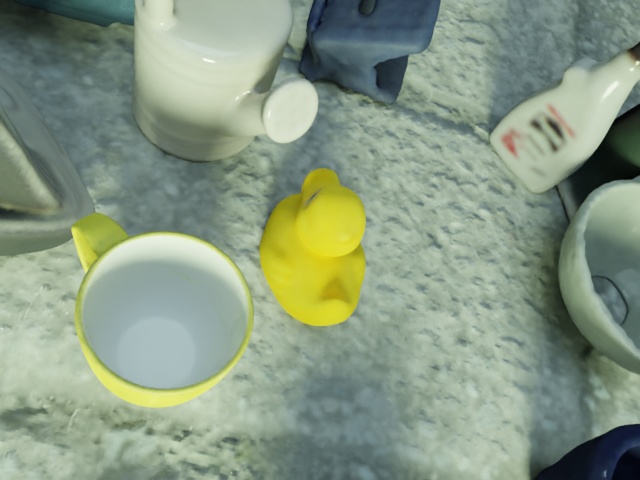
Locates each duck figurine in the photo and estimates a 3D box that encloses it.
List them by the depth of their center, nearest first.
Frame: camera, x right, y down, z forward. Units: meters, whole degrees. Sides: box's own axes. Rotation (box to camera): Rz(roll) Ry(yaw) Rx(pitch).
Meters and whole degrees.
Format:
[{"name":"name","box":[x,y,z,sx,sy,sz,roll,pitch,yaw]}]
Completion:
[{"name":"duck figurine","box":[0.004,0.001,0.390,0.078,0.086,0.104,-2,67,-19]}]

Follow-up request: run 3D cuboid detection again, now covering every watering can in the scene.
[{"name":"watering can","box":[-0.063,-0.137,0.370,0.173,0.194,0.101,37,60,1]}]

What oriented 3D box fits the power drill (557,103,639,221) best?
[{"name":"power drill","box":[0.288,-0.074,0.451,0.076,0.208,0.229,-3,67,-20]}]

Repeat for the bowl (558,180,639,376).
[{"name":"bowl","box":[0.256,0.040,0.464,0.168,0.074,0.167,7,64,-15]}]

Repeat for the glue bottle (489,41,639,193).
[{"name":"glue bottle","box":[0.210,-0.108,0.460,0.037,0.173,0.078,-35,81,-28]}]

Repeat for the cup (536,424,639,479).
[{"name":"cup","box":[0.180,0.182,0.361,0.092,0.095,0.118,20,62,-9]}]

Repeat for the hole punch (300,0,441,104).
[{"name":"hole punch","box":[0.043,-0.187,0.487,0.101,0.091,0.109,19,62,-9]}]

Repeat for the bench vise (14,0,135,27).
[{"name":"bench vise","box":[-0.204,-0.214,0.342,0.208,0.219,0.121,-21,74,-25]}]

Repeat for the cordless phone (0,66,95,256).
[{"name":"cordless phone","box":[-0.191,-0.077,0.303,0.094,0.185,0.147,-32,79,-28]}]
